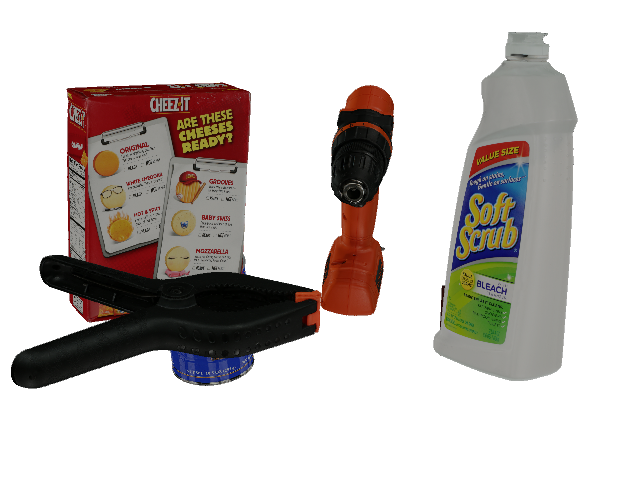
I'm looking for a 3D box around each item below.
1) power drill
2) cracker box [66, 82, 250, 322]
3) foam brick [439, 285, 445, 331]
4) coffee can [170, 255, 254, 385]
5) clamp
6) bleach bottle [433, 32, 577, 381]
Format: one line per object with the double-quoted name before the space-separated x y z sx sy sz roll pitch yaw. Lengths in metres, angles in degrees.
"power drill" 0.035 -0.027 0.971 0.057 0.188 0.184 8 32 5
"cracker box" -0.157 -0.040 1.024 0.163 0.214 0.072 -7 19 -30
"foam brick" 0.159 0.084 1.108 0.053 0.078 0.051 12 17 41
"coffee can" -0.136 0.088 1.287 0.103 0.140 0.103 -3 25 1
"clamp" -0.107 0.046 0.747 0.209 0.036 0.165 -3 25 -13
"bleach bottle" 0.141 -0.028 0.799 0.067 0.251 0.103 -8 16 -36
